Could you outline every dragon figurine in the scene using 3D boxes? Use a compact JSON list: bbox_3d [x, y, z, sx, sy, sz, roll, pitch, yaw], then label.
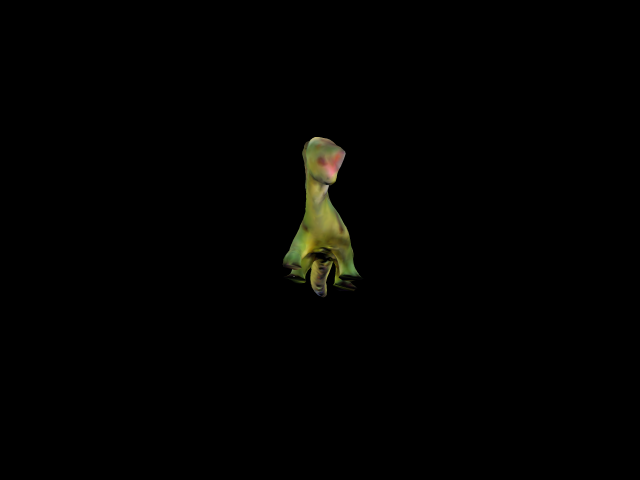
[{"bbox_3d":[0.003,-0.043,0.850,0.122,0.246,0.405,1,-13,-3],"label":"dragon figurine"}]
